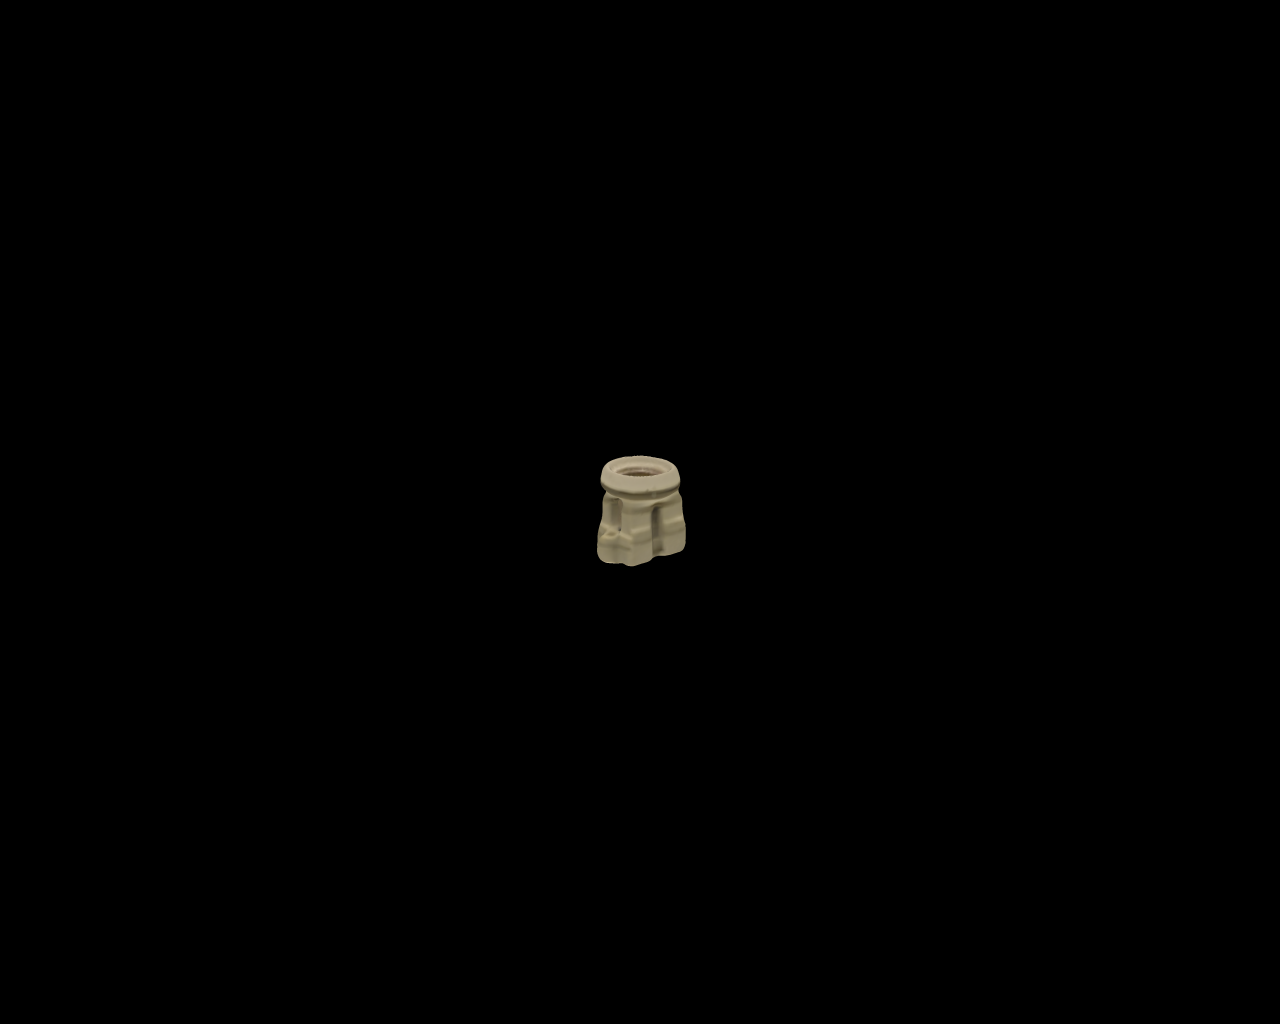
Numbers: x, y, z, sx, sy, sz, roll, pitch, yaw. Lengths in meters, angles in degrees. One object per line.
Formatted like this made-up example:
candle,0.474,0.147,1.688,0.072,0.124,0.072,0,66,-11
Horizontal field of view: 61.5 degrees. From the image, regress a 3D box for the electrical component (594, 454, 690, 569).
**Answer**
electrical component,0.001,-0.003,0.650,0.066,0.055,0.048,-16,27,-34
